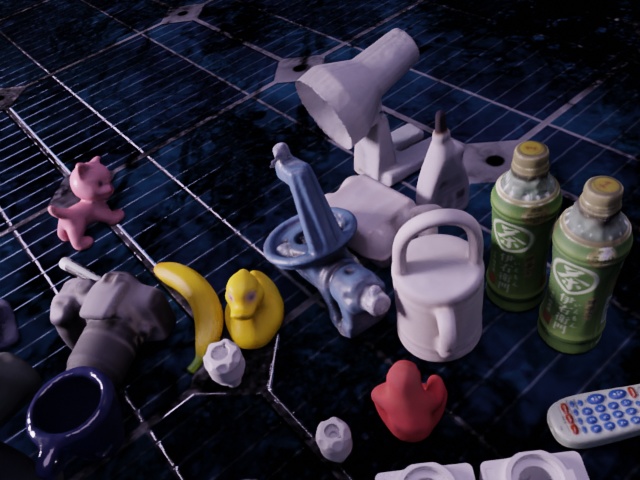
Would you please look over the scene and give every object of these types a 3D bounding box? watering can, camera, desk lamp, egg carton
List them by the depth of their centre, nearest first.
[{"bbox_3d":[0.126,0.035,0.631,0.101,0.194,0.172,-22,45,-10],"label":"watering can"},{"bbox_3d":[-0.274,0.113,0.708,0.143,0.101,0.137,1,46,14],"label":"camera"},{"bbox_3d":[0.066,-0.029,0.796,0.107,0.069,0.149,-38,50,-24],"label":"egg carton"},{"bbox_3d":[0.079,-0.190,0.850,0.203,0.214,0.117,-31,47,-18],"label":"desk lamp"}]

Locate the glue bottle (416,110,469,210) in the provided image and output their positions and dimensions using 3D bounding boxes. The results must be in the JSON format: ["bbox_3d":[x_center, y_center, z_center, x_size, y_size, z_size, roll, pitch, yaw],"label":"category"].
[{"bbox_3d":[0.165,-0.100,0.771,0.078,0.173,0.037,-28,46,-15],"label":"glue bottle"}]

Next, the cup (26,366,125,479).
[{"bbox_3d":[-0.253,0.209,0.612,0.091,0.095,0.118,-2,46,11],"label":"cup"}]

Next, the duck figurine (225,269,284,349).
[{"bbox_3d":[-0.089,0.072,0.718,0.077,0.086,0.104,-3,45,9],"label":"duck figurine"}]

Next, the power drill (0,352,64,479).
[{"bbox_3d":[-0.337,0.229,0.529,0.075,0.209,0.230,14,50,25],"label":"power drill"}]

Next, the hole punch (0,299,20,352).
[{"bbox_3d":[-0.473,0.109,0.762,0.101,0.091,0.108,-31,47,-18],"label":"hole punch"}]

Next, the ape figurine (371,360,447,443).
[{"bbox_3d":[0.090,0.158,0.589,0.077,0.092,0.076,3,47,16],"label":"ape figurine"}]

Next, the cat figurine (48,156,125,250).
[{"bbox_3d":[-0.368,-0.068,0.896,0.067,0.118,0.128,19,53,28],"label":"cat figurine"}]

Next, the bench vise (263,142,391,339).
[{"bbox_3d":[0.014,-0.005,0.677,0.206,0.220,0.122,24,55,31],"label":"bench vise"}]
